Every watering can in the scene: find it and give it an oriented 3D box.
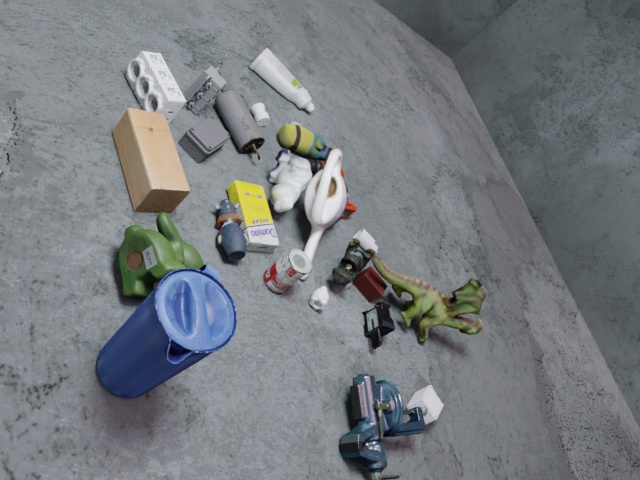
[{"bbox_3d":[0.004,-0.069,1.375,0.224,0.104,0.348,20,84,-82],"label":"watering can"}]

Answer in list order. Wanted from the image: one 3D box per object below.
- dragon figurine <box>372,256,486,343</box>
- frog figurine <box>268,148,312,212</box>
[{"bbox_3d":[0.333,0.155,1.430,0.403,0.241,0.125,53,27,-33],"label":"dragon figurine"},{"bbox_3d":[-0.074,-0.142,1.358,0.121,0.135,0.163,26,34,-40],"label":"frog figurine"}]
